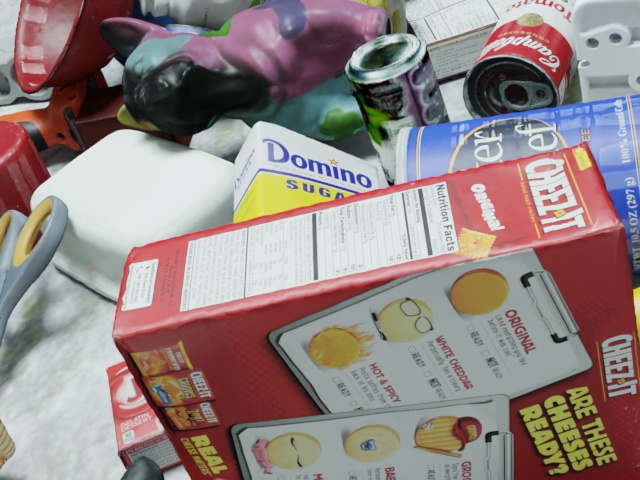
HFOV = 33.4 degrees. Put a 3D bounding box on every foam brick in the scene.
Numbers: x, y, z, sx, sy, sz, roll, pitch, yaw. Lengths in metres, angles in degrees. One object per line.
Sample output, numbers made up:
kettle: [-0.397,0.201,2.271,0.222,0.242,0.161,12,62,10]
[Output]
foam brick: [-0.150,-0.094,0.866,0.078,0.051,0.053,-8,39,15]

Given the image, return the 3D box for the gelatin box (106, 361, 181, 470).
gelatin box: [-0.076,0.089,0.616,0.089,0.030,0.073,-21,36,-3]

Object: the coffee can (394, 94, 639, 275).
coffee can: [0.122,-0.024,0.612,0.140,0.103,0.102,-7,38,15]

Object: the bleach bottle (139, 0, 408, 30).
bleach bottle: [-0.022,-0.217,0.874,0.250,0.103,0.068,-10,64,-16]

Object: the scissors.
scissors: [-0.199,0.048,0.681,0.096,0.016,0.202,-36,39,27]

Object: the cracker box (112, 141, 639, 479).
cracker box: [0.034,0.057,0.497,0.214,0.164,0.072,-13,39,8]

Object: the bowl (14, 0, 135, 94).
bowl: [-0.193,-0.190,0.864,0.055,0.162,0.162,14,21,-33]

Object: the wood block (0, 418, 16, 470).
wood block: [-0.292,0.111,0.610,0.206,0.091,0.090,-3,31,29]

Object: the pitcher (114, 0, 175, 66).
pitcher: [-0.131,-0.254,1.015,0.145,0.149,0.242,6,44,8]

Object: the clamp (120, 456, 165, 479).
clamp: [-0.155,0.199,0.504,0.164,0.036,0.210,-17,33,5]

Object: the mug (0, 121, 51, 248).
mug: [-0.242,-0.044,0.817,0.093,0.081,0.117,-7,38,16]

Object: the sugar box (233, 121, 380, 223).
sugar box: [-0.004,0.001,0.649,0.093,0.048,0.176,20,36,-19]

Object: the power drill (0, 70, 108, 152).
power drill: [-0.281,-0.106,0.938,0.188,0.057,0.184,-18,40,6]

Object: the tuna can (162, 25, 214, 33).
tuna can: [-0.104,-0.148,0.885,0.086,0.086,0.034,4,80,27]

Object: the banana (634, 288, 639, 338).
banana: [0.117,0.041,0.563,0.198,0.070,0.037,4,19,8]

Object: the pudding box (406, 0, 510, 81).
pudding box: [0.126,-0.175,0.859,0.113,0.039,0.090,-18,36,4]

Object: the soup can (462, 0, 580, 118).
soup can: [0.150,-0.129,0.765,0.069,0.068,0.102,4,41,28]
